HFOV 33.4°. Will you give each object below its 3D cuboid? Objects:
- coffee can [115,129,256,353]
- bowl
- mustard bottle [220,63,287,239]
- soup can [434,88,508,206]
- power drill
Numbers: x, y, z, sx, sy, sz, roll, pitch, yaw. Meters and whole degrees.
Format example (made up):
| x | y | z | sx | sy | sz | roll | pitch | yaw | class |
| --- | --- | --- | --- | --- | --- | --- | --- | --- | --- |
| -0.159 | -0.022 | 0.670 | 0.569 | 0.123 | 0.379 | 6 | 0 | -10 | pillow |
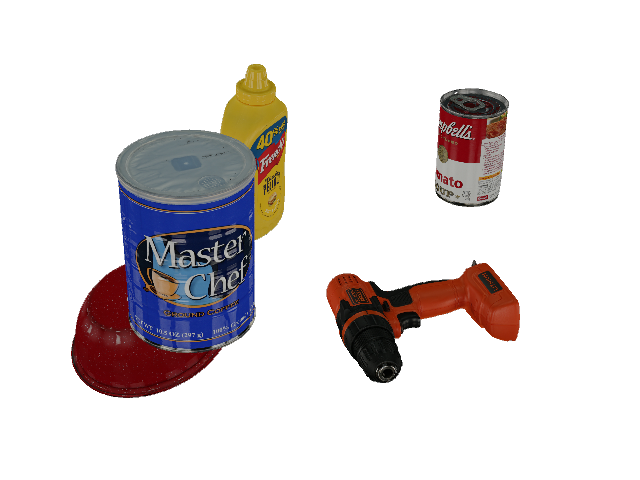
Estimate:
| x | y | z | sx | sy | sz | roll | pitch | yaw | class |
| --- | --- | --- | --- | --- | --- | --- | --- | --- | --- |
| -0.101 | 0.000 | 0.820 | 0.103 | 0.140 | 0.103 | 1 | 33 | -1 | coffee can |
| -0.167 | 0.069 | 1.003 | 0.162 | 0.055 | 0.162 | -10 | 42 | 9 | bowl |
| -0.071 | -0.097 | 1.130 | 0.058 | 0.192 | 0.096 | 22 | 39 | 23 | mustard bottle |
| 0.151 | -0.094 | 1.078 | 0.068 | 0.102 | 0.068 | 0 | 31 | 0 | soup can |
| 0.111 | 0.082 | 1.130 | 0.187 | 0.057 | 0.184 | -6 | 28 | -11 | power drill |
